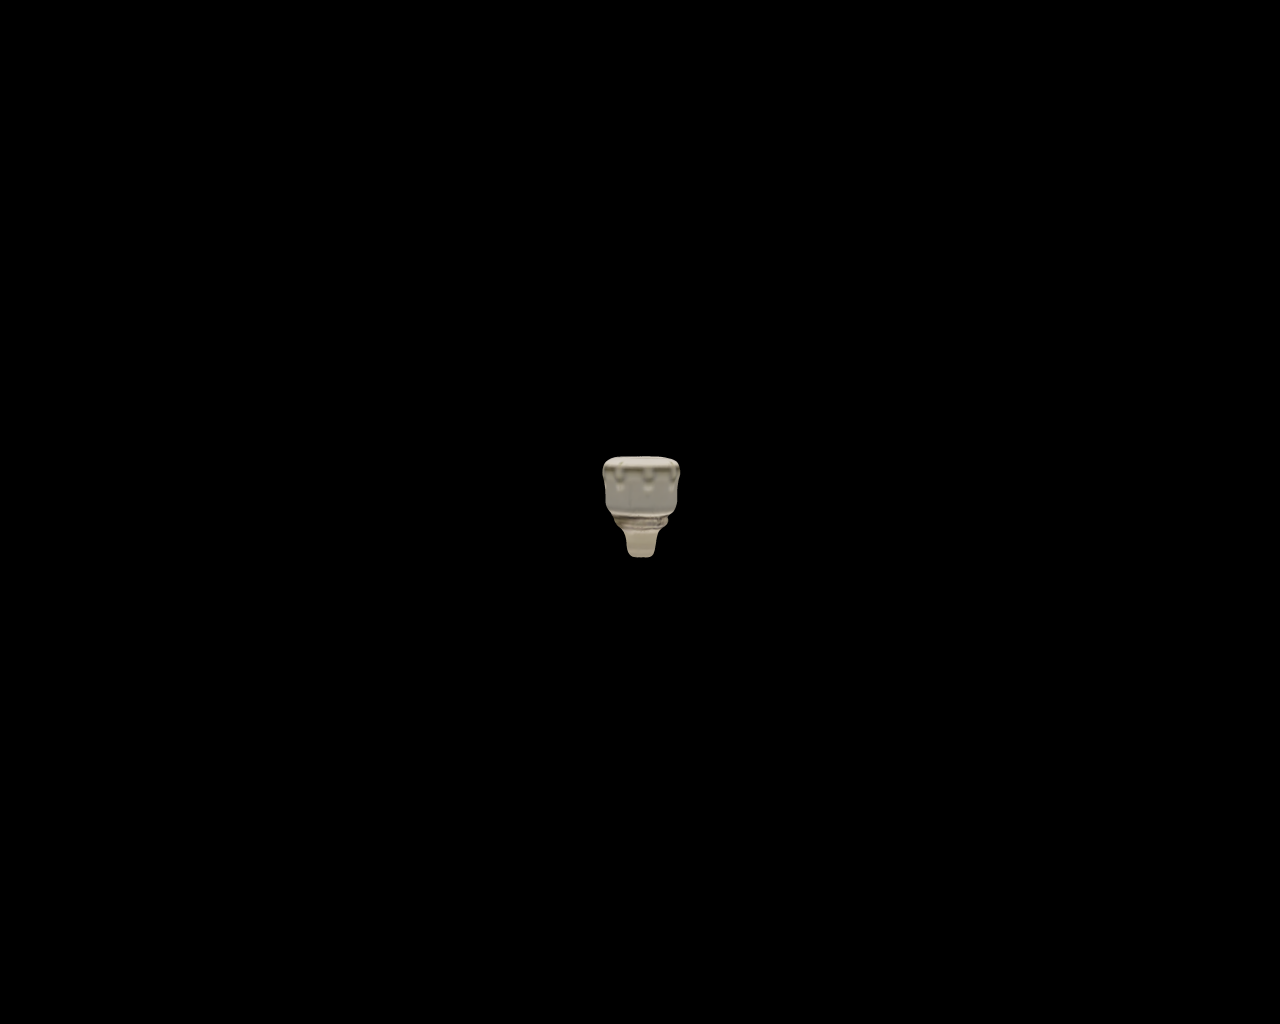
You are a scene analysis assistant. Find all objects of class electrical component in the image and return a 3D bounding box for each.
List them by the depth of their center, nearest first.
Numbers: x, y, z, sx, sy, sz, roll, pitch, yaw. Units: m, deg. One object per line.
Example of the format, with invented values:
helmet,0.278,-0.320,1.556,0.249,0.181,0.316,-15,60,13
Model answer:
electrical component,0.001,-0.003,0.650,0.048,0.062,0.048,0,4,0
